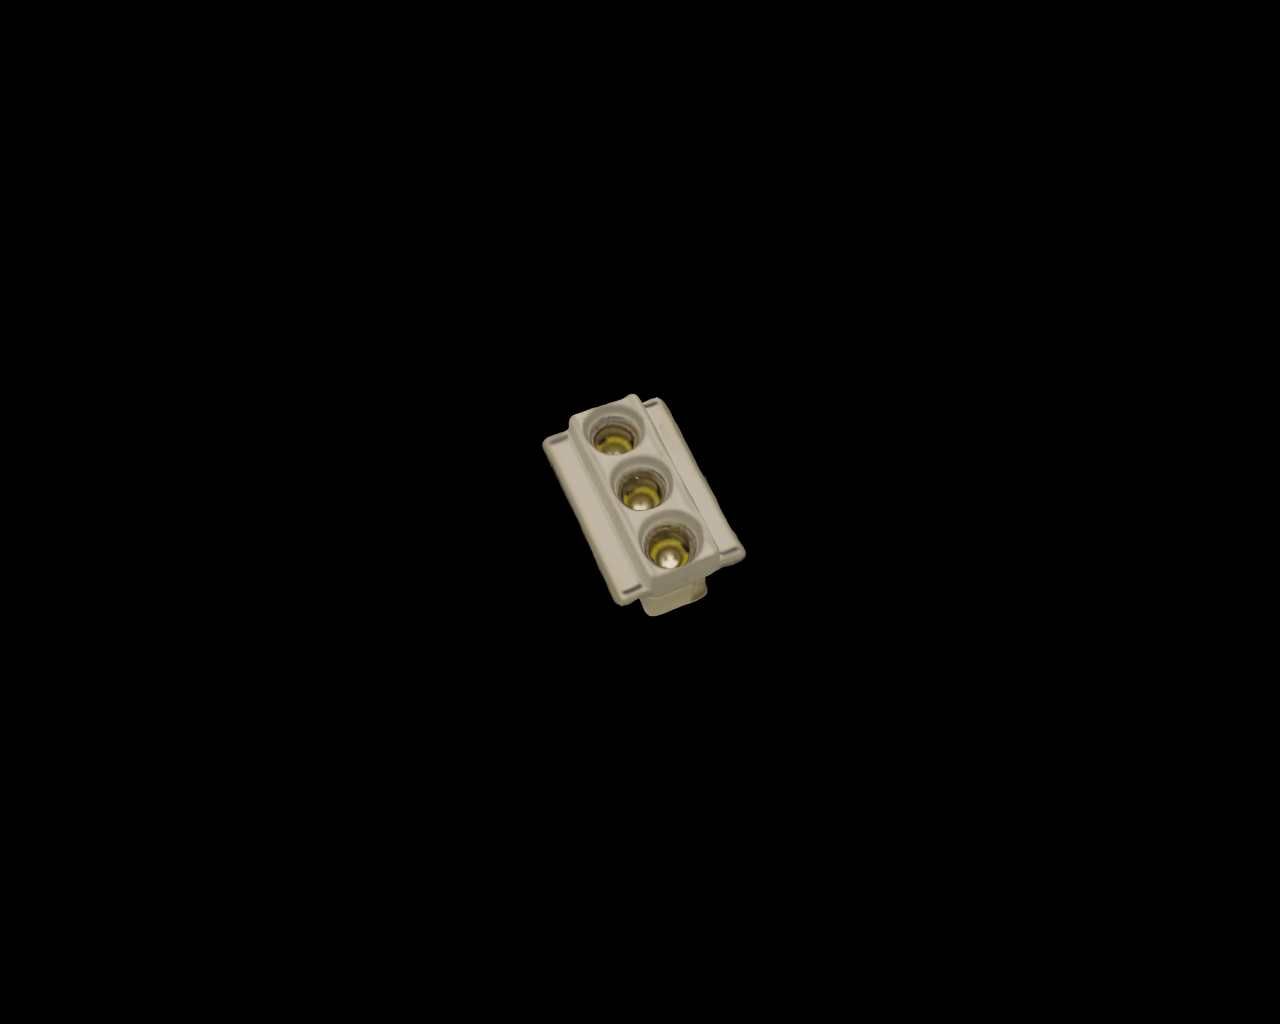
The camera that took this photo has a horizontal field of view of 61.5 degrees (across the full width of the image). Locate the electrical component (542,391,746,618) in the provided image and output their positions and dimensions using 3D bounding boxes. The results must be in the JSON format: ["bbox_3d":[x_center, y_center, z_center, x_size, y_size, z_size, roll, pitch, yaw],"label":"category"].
[{"bbox_3d":[0.001,-0.003,0.650,0.079,0.121,0.063,-21,-28,-12],"label":"electrical component"}]
